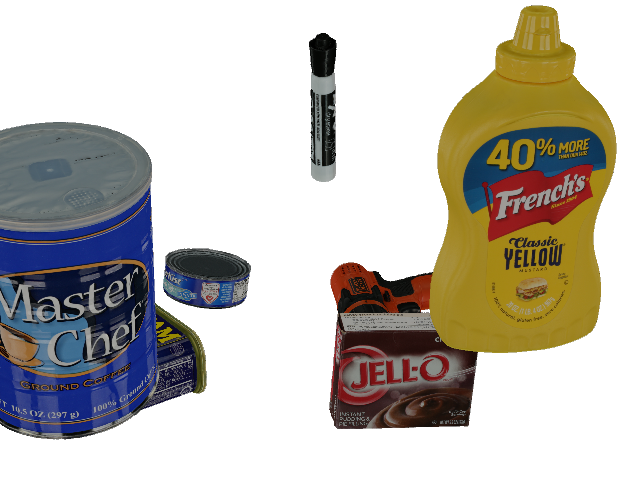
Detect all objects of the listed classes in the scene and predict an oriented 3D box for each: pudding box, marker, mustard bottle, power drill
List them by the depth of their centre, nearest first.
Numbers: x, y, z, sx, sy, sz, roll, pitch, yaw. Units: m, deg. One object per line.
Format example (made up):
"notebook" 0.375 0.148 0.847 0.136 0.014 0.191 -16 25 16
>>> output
"mustard bottle" 0.112 -0.032 0.587 0.096 0.192 0.058 -4 26 -6
"marker" 0.002 -0.094 0.760 0.020 0.121 0.020 0 43 0
"pudding box" 0.067 0.104 0.855 0.113 0.090 0.039 -1 26 -9
"power drill" 0.112 0.073 1.138 0.187 0.057 0.184 -4 29 -8

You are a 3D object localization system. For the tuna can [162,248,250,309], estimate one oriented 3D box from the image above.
"tuna can" -0.114 0.038 1.065 0.086 0.034 0.086 8 17 -3

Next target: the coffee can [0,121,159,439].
"coffee can" -0.141 0.021 0.578 0.103 0.140 0.103 2 33 -2

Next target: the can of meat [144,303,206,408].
"can of meat" -0.155 0.097 0.867 0.083 0.057 0.102 -17 28 -34
